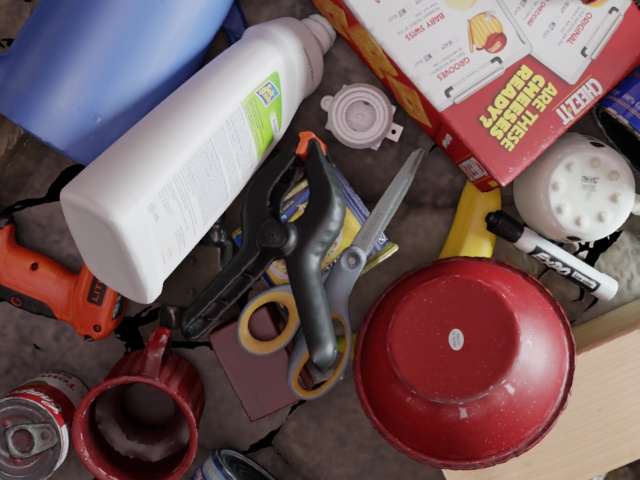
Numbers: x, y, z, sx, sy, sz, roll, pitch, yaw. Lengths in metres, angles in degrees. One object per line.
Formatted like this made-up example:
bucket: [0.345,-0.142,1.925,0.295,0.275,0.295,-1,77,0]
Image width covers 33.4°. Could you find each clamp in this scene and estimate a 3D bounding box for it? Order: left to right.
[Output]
clamp: [-0.036,0.006,0.764,0.120,0.039,0.171,3,72,16]

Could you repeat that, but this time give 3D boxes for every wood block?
wood block: [0.185,0.125,0.802,0.206,0.090,0.091,-24,93,5]

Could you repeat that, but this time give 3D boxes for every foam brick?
foam brick: [-0.045,0.093,0.829,0.053,0.051,0.078,-25,93,5]

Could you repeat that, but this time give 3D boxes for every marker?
marker: [0.175,0.011,0.812,0.121,0.020,0.020,30,95,-17]

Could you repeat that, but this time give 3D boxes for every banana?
banana: [0.084,0.032,0.825,0.069,0.037,0.198,43,95,-1]

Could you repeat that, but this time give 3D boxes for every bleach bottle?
bleach bottle: [-0.071,-0.075,0.766,0.068,0.102,0.250,26,58,27]

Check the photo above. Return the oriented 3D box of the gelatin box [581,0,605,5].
gelatin box: [0.206,-0.215,0.747,0.073,0.030,0.089,-15,85,-20]

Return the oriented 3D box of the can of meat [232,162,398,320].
can of meat: [-0.005,0.001,0.817,0.102,0.057,0.084,-35,91,5]

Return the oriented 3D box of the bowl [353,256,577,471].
bowl: [0.097,0.077,0.749,0.162,0.055,0.162,-6,67,13]

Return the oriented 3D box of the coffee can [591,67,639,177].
coffee can: [0.284,-0.105,0.772,0.140,0.103,0.103,-41,92,5]

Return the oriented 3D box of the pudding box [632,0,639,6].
pudding box: [0.254,-0.240,0.794,0.090,0.039,0.113,-19,93,4]

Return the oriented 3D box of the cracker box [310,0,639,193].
cracker box: [0.113,-0.167,0.782,0.164,0.072,0.213,-42,92,-6]

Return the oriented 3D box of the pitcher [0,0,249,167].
pitcher: [-0.124,-0.165,0.782,0.145,0.149,0.243,32,92,15]

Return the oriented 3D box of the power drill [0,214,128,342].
power drill: [-0.232,-0.011,0.827,0.187,0.057,0.184,16,99,4]

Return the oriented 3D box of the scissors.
scissors: [0.003,0.016,0.780,0.096,0.016,0.202,17,94,5]

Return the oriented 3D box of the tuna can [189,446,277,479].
tuna can: [-0.057,0.198,0.820,0.086,0.086,0.034,38,93,-1]

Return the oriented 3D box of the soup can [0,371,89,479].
soup can: [-0.216,0.142,0.814,0.068,0.102,0.068,0,95,2]

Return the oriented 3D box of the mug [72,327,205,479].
mug: [-0.131,0.121,0.812,0.093,0.081,0.117,10,105,1]
